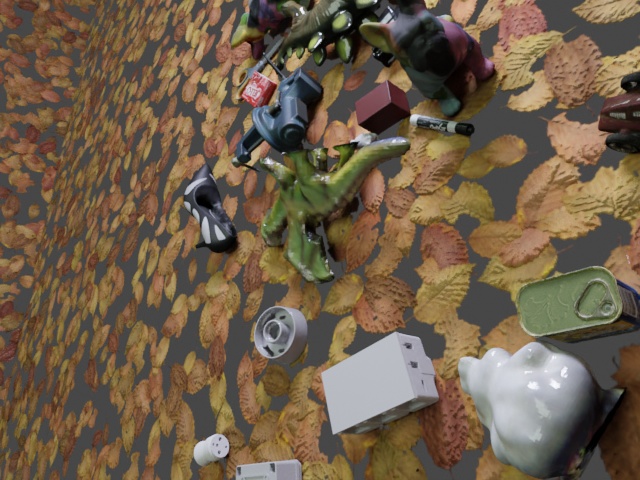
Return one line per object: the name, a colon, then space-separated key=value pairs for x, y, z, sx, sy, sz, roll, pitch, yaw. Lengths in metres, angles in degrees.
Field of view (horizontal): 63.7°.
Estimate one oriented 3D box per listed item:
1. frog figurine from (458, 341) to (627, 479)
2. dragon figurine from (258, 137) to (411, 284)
frog figurine: x=0.212 y=0.166 z=0.547 sx=0.161 sy=0.123 sz=0.135 roll=29 pitch=116 yaw=38
dragon figurine: x=0.003 y=-0.045 z=0.893 sx=0.410 sy=0.123 sz=0.241 roll=6 pitch=101 yaw=54
